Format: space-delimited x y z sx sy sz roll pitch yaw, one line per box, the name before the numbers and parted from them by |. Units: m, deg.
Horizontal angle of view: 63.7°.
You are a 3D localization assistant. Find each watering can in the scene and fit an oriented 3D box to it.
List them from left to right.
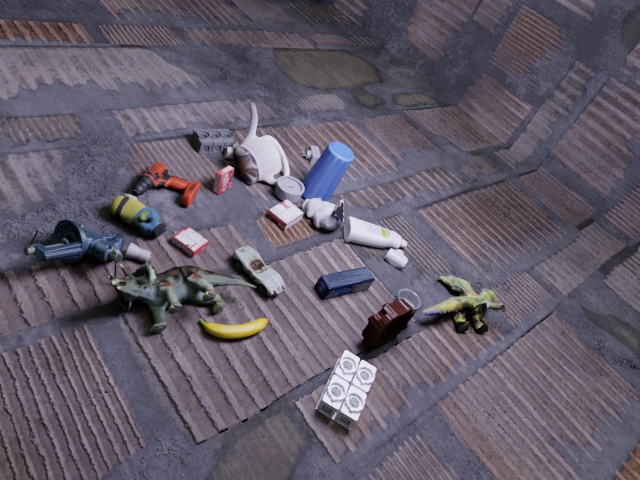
watering can | -0.246 -0.354 1.990 0.227 0.103 0.347 -31 93 -44

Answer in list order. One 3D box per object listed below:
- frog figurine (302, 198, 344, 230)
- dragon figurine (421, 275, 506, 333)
frog figurine | 0.006 -0.097 1.927 0.159 0.120 0.141 -1 42 23
dragon figurine | 0.503 0.211 1.865 0.409 0.120 0.247 11 24 -21
